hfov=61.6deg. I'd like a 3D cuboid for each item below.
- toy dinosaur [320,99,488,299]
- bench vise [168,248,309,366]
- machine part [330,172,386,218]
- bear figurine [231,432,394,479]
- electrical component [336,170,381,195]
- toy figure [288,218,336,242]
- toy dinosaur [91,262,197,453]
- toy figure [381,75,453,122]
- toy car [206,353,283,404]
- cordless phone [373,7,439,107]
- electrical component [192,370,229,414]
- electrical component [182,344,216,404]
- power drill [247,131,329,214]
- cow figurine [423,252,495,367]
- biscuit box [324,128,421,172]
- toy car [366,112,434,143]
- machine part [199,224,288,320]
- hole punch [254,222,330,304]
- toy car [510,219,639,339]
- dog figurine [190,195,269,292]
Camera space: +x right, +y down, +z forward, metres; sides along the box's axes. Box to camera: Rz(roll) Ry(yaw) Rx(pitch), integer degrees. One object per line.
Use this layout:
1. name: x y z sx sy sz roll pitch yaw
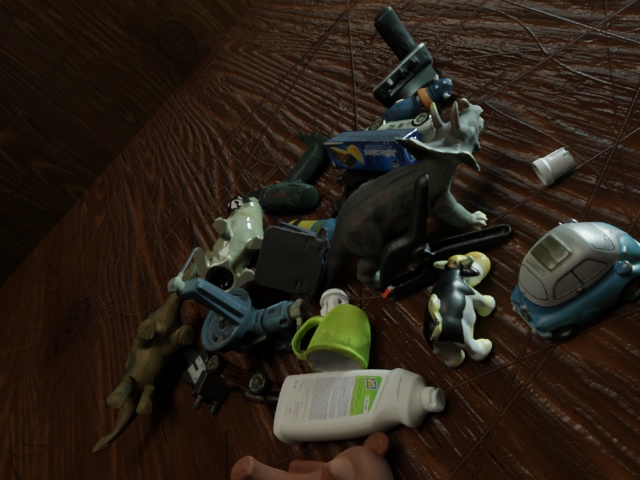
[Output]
1. toy dinosaur: 0.107 -0.045 0.836 0.405 0.192 0.131 -37 32 16
2. bench vise: -0.142 0.124 0.908 0.224 0.240 0.129 -14 48 43
3. machine part: 0.080 -0.089 1.019 0.139 0.039 0.084 -30 10 11
4. bear figurine: -0.003 0.312 0.669 0.196 0.132 0.120 -37 40 28
5. electrical component: 0.078 -0.128 1.088 0.102 0.045 0.078 -19 16 34
6. toy figure: 0.001 -0.002 1.015 0.180 0.082 0.089 -12 51 45
7. toy dinosaur: -0.342 0.215 1.127 0.471 0.105 0.198 -64 15 -23
8. toy figure: 0.197 -0.269 1.075 0.154 0.064 0.058 -29 3 22
9. toy car: -0.116 0.241 0.900 0.202 0.089 0.053 6 61 49
10. cordless phone: 0.148 -0.375 1.122 0.146 0.184 0.089 -42 39 11
11. electrical component: -0.194 0.268 0.983 0.021 0.063 0.094 5 70 51
12. electrical component: -0.229 0.254 1.052 0.075 0.047 0.119 -52 33 -5
13. power drill: -0.066 -0.153 1.242 0.232 0.086 0.207 16 66 52
14. cow figurine: 0.180 0.075 0.718 0.068 0.098 0.167 -22 41 44
15. biscuit box: 0.099 -0.169 1.013 0.063 0.059 0.203 -35 27 -30
16. toy car: 0.163 -0.195 1.026 0.202 0.073 0.056 9 60 52
17. machine part: -0.152 0.079 1.105 0.201 0.087 0.201 -40 35 11
18. hole punch: -0.046 0.032 0.950 0.092 0.116 0.142 -55 -20 -83
19. toy car: 0.291 0.033 0.629 0.161 0.102 0.109 -39 34 12
20. dog figurine: -0.166 0.009 1.049 0.172 0.121 0.191 -51 11 14
